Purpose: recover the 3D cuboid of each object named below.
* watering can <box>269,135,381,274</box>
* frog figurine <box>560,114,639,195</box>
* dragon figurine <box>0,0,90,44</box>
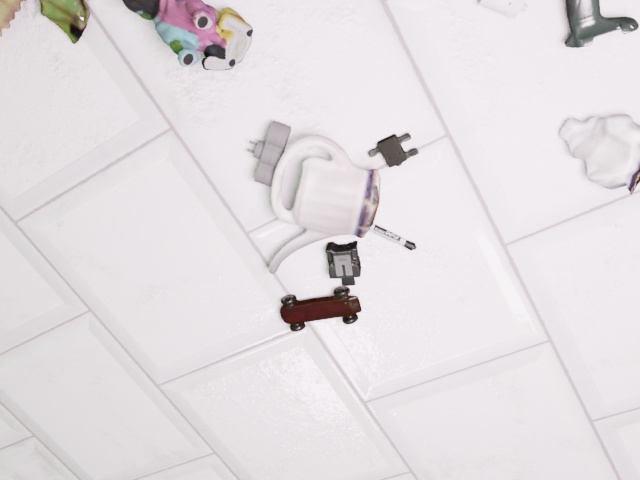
[{"bbox_3d":[0.003,-0.055,1.086,0.224,0.106,0.340,11,122,0],"label":"watering can"},{"bbox_3d":[0.536,-0.172,0.973,0.161,0.124,0.134,30,134,33],"label":"frog figurine"},{"bbox_3d":[-0.567,-0.450,0.971,0.242,0.125,0.402,19,119,-12],"label":"dragon figurine"}]
